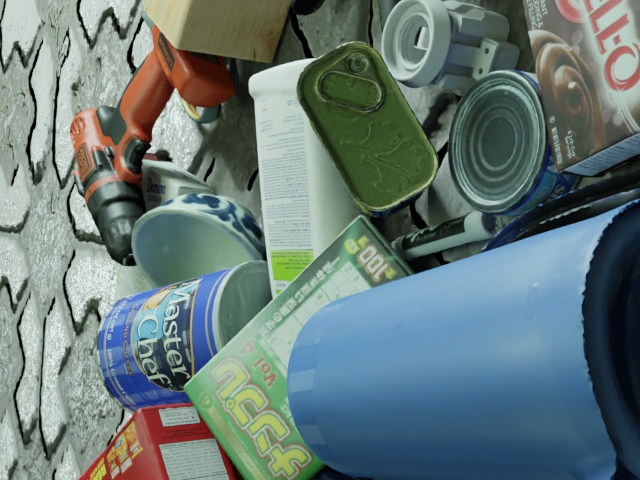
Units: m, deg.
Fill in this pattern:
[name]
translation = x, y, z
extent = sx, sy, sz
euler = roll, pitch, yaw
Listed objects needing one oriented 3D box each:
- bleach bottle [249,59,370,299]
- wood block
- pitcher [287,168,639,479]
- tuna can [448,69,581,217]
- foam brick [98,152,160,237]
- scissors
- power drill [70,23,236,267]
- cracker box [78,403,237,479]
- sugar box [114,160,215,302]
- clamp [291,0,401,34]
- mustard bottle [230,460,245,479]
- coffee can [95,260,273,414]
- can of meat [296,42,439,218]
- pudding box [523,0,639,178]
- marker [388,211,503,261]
[bleach bottle]
translation = -0.005, 0.001, 0.775
extent = 0.103, 0.068, 0.251
euler = -2, 89, 60
[wood block]
translation = -0.062, -0.259, 0.853
extent = 0.090, 0.090, 0.206
euler = 51, 129, 47
[pitcher]
translation = 0.095, 0.058, 0.554
extent = 0.243, 0.148, 0.145
euler = -17, 89, 52
[tuna can]
translation = 0.113, -0.056, 0.623
extent = 0.086, 0.033, 0.086
euler = -6, 83, 56
[foam brick]
translation = -0.192, -0.045, 1.069
extent = 0.078, 0.051, 0.053
euler = -61, 41, 34
[scissors]
translation = -0.128, -0.194, 1.016
extent = 0.096, 0.016, 0.202
euler = -56, 44, 36
[power drill]
translation = -0.153, -0.093, 0.947
extent = 0.188, 0.057, 0.184
euler = -47, 50, 27
[cracker box]
translation = -0.107, 0.250, 0.778
extent = 0.164, 0.071, 0.214
euler = -48, 54, 40
[sugar box]
translation = -0.151, 0.021, 1.010
extent = 0.093, 0.048, 0.176
euler = 33, 111, 52
[clamp]
translation = 0.045, -0.218, 0.736
extent = 0.120, 0.039, 0.172
euler = 37, 116, 35
[mustard bottle]
translation = -0.055, 0.186, 0.839
extent = 0.192, 0.058, 0.096
euler = 58, 136, 41
[coffee can]
translation = -0.091, 0.079, 0.829
extent = 0.141, 0.102, 0.103
euler = -16, 74, 38
[can of meat]
translation = 0.030, -0.065, 0.679
extent = 0.102, 0.057, 0.084
euler = 61, -179, 5
[pudding box]
translation = 0.156, -0.100, 0.555
extent = 0.090, 0.039, 0.113
euler = -30, 63, 52
[marker]
translation = 0.071, 0.001, 0.695
extent = 0.121, 0.020, 0.020
euler = -19, 72, 55
